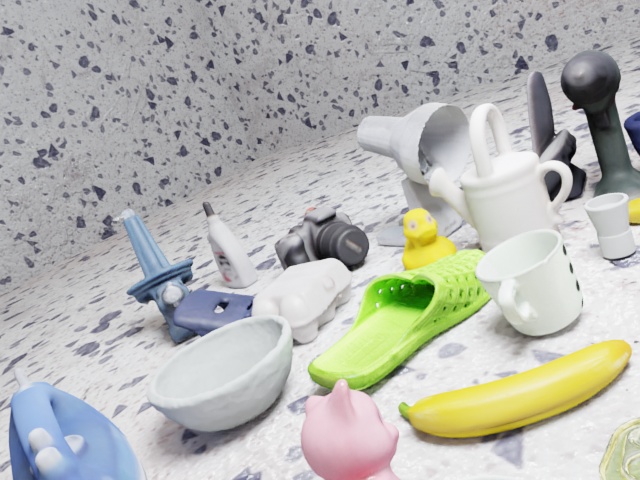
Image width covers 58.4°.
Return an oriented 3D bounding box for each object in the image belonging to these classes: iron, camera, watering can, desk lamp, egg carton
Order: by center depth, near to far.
[{"bbox_3d":[-0.238,0.203,0.527,0.119,0.141,0.257,-30,17,-27],"label":"iron"},{"bbox_3d":[0.222,-0.075,0.728,0.172,0.194,0.101,-17,16,21],"label":"watering can"},{"bbox_3d":[-0.022,0.081,0.781,0.107,0.069,0.150,-12,18,34],"label":"egg carton"},{"bbox_3d":[0.146,-0.101,0.896,0.118,0.214,0.202,-31,17,-29],"label":"desk lamp"},{"bbox_3d":[0.009,0.003,0.950,0.143,0.101,0.136,-28,16,-19],"label":"camera"}]

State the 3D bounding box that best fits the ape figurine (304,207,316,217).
[{"bbox_3d":[-0.004,-0.016,1.055,0.077,0.092,0.076,-18,16,17],"label":"ape figurine"}]

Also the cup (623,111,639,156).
[{"bbox_3d":[0.470,-0.128,0.750,0.092,0.095,0.117,-30,17,-27],"label":"cup"}]

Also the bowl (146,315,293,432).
[{"bbox_3d":[-0.096,0.154,0.622,0.167,0.075,0.167,-21,15,6],"label":"bowl"}]

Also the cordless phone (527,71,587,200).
[{"bbox_3d":[0.333,-0.155,0.869,0.094,0.185,0.148,-14,17,29],"label":"cordless phone"}]

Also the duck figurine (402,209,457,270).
[{"bbox_3d":[0.144,-0.004,0.808,0.077,0.086,0.104,-24,15,-4],"label":"duck figurine"}]

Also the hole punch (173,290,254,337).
[{"bbox_3d":[-0.137,0.110,0.805,0.101,0.091,0.109,-19,15,14],"label":"hole punch"}]

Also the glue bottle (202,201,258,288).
[{"bbox_3d":[-0.178,0.008,1.065,0.077,0.173,0.037,-6,22,46],"label":"glue bottle"}]

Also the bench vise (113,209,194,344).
[{"bbox_3d":[-0.257,0.047,0.948,0.122,0.220,0.206,-33,18,-35],"label":"bench vise"}]

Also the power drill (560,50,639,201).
[{"bbox_3d":[0.370,-0.149,0.747,0.075,0.208,0.230,-13,17,31],"label":"power drill"}]

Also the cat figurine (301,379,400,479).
[{"bbox_3d":[0.025,0.151,0.373,0.067,0.118,0.127,-22,15,2],"label":"cat figurine"}]
